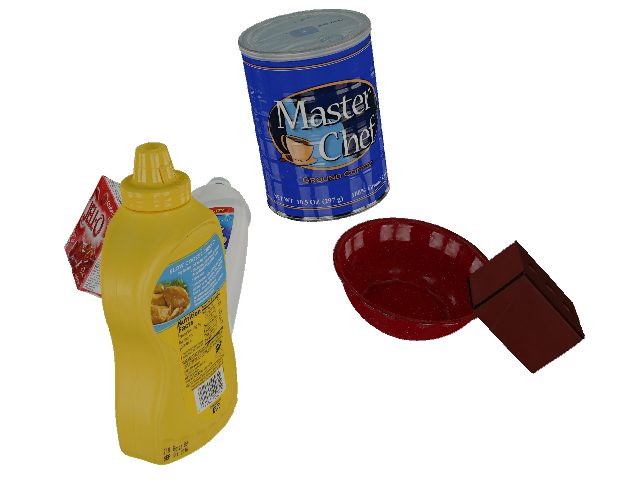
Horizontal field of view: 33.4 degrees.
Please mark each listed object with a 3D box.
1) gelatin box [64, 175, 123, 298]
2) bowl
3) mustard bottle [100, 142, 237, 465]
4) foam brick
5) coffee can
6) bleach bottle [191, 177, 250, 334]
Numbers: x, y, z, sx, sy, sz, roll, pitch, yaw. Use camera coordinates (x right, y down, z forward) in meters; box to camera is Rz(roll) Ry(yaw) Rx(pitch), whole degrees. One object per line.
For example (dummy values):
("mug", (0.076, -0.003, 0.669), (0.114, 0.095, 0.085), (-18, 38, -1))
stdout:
("gelatin box", (-0.176, -0.004, 0.870), (0.030, 0.073, 0.089), (24, 13, -28))
("bowl", (0.087, 0.047, 1.032), (0.162, 0.055, 0.162), (8, 36, -6))
("mustard bottle", (-0.093, 0.033, 0.651), (0.058, 0.192, 0.096), (11, 27, 27))
("foam brick", (0.157, 0.052, 0.819), (0.051, 0.078, 0.053), (-38, 20, 19))
("coffee can", (-0.003, -0.100, 0.846), (0.103, 0.140, 0.103), (-7, 28, 4))
("bleach bottle", (-0.130, 0.011, 1.144), (0.102, 0.068, 0.250), (-1, 36, 3))
